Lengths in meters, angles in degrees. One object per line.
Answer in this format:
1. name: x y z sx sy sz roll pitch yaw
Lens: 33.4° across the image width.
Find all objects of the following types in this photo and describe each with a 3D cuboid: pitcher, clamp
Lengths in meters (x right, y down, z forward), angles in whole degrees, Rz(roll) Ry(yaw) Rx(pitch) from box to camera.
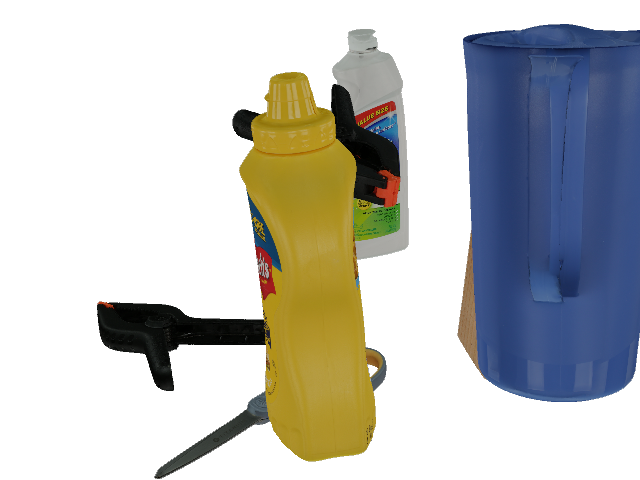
1. pitcher: 0.158 -0.018 0.705 0.149 0.243 0.145 -10 17 -27
2. clamp: 0.003 -0.081 0.921 0.120 0.039 0.172 -18 40 -18
3. clamp: -0.165 0.099 1.091 0.210 0.036 0.164 10 19 33

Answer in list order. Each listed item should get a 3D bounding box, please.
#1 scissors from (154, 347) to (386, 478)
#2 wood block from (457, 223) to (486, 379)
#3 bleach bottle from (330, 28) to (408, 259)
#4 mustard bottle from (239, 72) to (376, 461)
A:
1. scissors: -0.045 0.108 0.768 0.201 0.016 0.096 -16 35 -28
2. wood block: 0.208 0.032 1.111 0.090 0.206 0.090 -5 30 -13
3. bleach bottle: 0.045 -0.106 1.183 0.102 0.251 0.068 -10 24 -12
4. mustard bottle: -0.007 0.009 0.546 0.058 0.192 0.096 -7 23 -6
